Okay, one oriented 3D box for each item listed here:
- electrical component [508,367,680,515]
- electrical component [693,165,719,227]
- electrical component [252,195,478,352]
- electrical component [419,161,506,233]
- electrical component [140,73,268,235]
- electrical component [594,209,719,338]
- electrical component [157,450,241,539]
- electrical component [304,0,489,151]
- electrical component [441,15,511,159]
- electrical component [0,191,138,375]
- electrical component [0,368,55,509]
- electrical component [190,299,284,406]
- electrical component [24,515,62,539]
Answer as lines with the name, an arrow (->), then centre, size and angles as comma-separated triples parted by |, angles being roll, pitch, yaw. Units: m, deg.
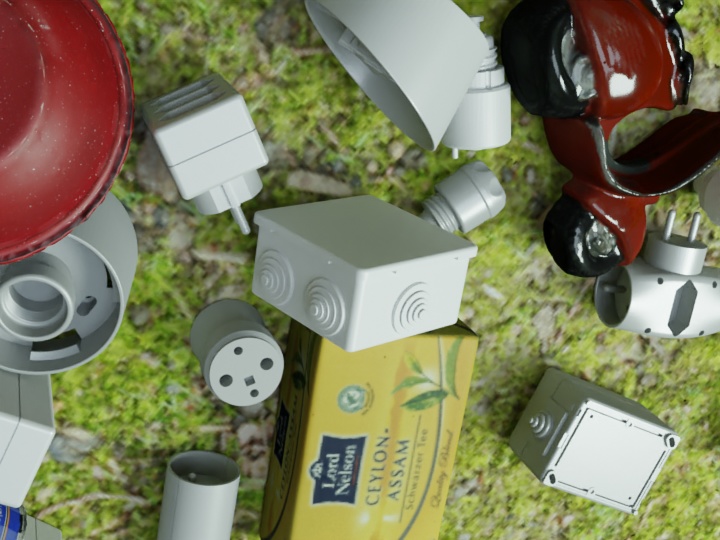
electrical component -> 0.143, 0.106, 0.694 | 0.096, 0.061, 0.061 | 22, 100, -24
electrical component -> 0.232, -0.047, 0.668 | 0.043, 0.062, 0.043 | -6, 111, -16
electrical component -> 0.000, 0.000, 0.581 | 0.100, 0.100, 0.048 | -12, 120, -42
electrical component -> 0.053, -0.036, 0.629 | 0.061, 0.035, 0.035 | -33, 116, -2
electrical component -> -0.075, -0.054, 0.562 | 0.047, 0.065, 0.076 | -25, 115, -8
electrical component -> 0.198, 0.000, 0.684 | 0.077, 0.043, 0.079 | 4, 107, -19
electrical component -> -0.098, 0.154, 0.642 | 0.043, 0.043, 0.081 | 5, 108, -20
electrical component -> 0.016, -0.116, 0.553 | 0.099, 0.099, 0.064 | 35, 90, -26
electrical component -> 0.064, -0.103, 0.605 | 0.040, 0.040, 0.078 | -9, 111, -15
electrical component -> -0.168, 0.003, 0.567 | 0.099, 0.064, 0.099 | -4, 121, -7
electrical component -> -0.204, 0.074, 0.556 | 0.076, 0.083, 0.047 | 23, 101, -24
electrical component -> -0.070, 0.046, 0.606 | 0.045, 0.055, 0.045 | -6, 111, -16
electrical component -> -0.194, 0.195, 0.623 | 0.076, 0.047, 0.083 | 34, 96, -25
